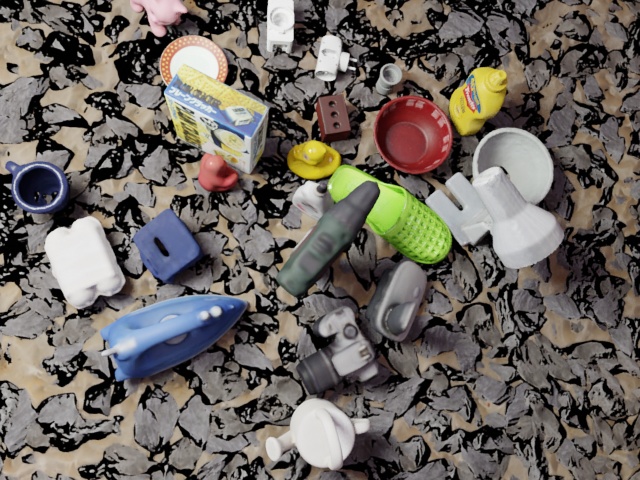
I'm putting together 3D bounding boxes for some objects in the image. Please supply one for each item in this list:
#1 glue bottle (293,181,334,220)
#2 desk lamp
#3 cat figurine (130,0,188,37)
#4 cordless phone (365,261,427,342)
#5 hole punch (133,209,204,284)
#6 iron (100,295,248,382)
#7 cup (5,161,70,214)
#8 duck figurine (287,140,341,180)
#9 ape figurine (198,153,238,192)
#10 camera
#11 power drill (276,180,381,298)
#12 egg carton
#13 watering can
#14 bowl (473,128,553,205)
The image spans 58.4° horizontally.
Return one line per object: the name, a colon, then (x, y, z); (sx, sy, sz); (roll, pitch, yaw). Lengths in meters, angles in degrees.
glue bottle: (-0.007, -0.078, 1.038); (0.078, 0.173, 0.037); (29, 78, -2)
desk lamp: (0.319, -0.045, 1.059); (0.118, 0.213, 0.203); (-41, 88, -12)
cat figurine: (-0.308, -0.451, 1.083); (0.067, 0.117, 0.128); (-43, 89, -12)
cordless phone: (0.155, 0.107, 1.025); (0.094, 0.185, 0.148); (22, 78, -4)
hole punch: (-0.273, 0.013, 1.027); (0.101, 0.091, 0.108); (-36, 87, -12)
iron: (-0.245, 0.151, 0.983); (0.258, 0.141, 0.118); (-22, 84, -11)
cup: (-0.491, -0.091, 1.010); (0.118, 0.095, 0.092); (35, 78, -1)
duck figurine: (-0.008, -0.161, 1.096); (0.104, 0.086, 0.077); (4, 80, -7)
ape figurine: (-0.192, -0.130, 1.061); (0.076, 0.092, 0.078); (-29, 86, -11)
camera: (0.022, 0.208, 1.033); (0.137, 0.100, 0.143); (-26, 85, -11)
power drill: (0.009, 0.004, 1.009); (0.075, 0.208, 0.230); (39, 78, 0)
egg carton: (-0.416, 0.040, 1.013); (0.107, 0.069, 0.150); (-25, 85, -11)
watering can: (0.000, 0.333, 0.962); (0.173, 0.194, 0.101); (-32, 86, -12)
bowl: (0.376, -0.136, 1.153); (0.167, 0.074, 0.167); (1, 81, -8)
